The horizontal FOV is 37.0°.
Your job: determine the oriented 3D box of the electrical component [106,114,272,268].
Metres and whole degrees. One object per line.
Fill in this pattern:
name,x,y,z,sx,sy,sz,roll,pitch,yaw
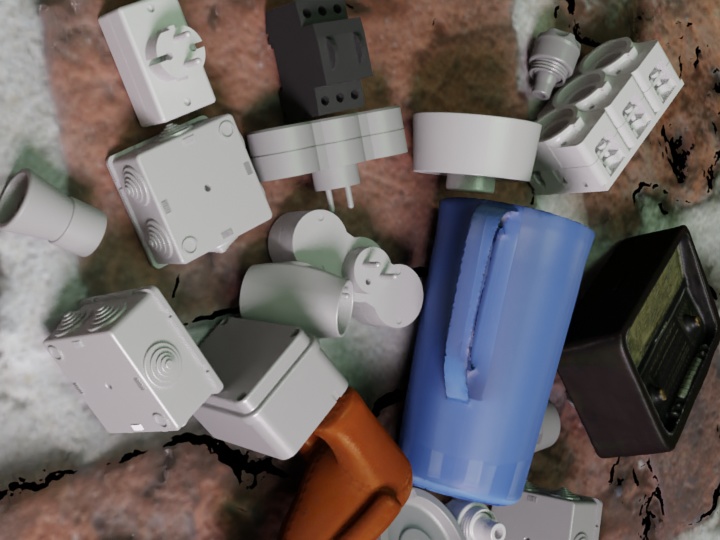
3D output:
electrical component,-0.121,-0.058,0.777,0.100,0.048,0.099,-31,108,-32

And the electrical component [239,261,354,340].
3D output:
electrical component,-0.045,0.031,0.824,0.079,0.077,0.044,74,28,-59

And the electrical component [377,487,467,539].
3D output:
electrical component,0.035,0.238,0.871,0.108,0.060,0.108,32,39,-31

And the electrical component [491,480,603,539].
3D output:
electrical component,0.160,0.239,0.954,0.048,0.100,0.099,15,81,-48

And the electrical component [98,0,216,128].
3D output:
electrical component,-0.133,-0.149,0.751,0.047,0.076,0.083,-29,107,-32

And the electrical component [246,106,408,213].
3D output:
electrical component,-0.021,-0.083,0.848,0.138,0.052,0.073,-16,100,-35

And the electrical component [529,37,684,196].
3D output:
electrical component,0.217,-0.144,0.997,0.150,0.089,0.061,-51,117,-25

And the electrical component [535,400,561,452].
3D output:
electrical component,0.147,0.140,0.971,0.047,0.055,0.055,-5,93,-40

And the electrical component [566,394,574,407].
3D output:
electrical component,0.231,0.134,1.037,0.045,0.045,0.055,-45,115,-27

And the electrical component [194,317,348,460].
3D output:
electrical component,-0.075,0.081,0.772,0.078,0.113,0.057,-50,120,-25

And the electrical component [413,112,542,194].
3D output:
electrical component,0.095,-0.096,0.901,0.108,0.108,0.060,3,95,-36

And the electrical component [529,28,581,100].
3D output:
electrical component,0.177,-0.188,0.996,0.043,0.043,0.062,30,75,-32

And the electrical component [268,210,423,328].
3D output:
electrical component,0.000,0.000,0.850,0.138,0.074,0.052,34,71,-31

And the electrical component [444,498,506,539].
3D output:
electrical component,0.099,0.222,0.930,0.043,0.062,0.043,0,90,-36

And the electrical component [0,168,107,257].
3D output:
electrical component,-0.204,-0.035,0.722,0.065,0.044,0.044,27,75,-38

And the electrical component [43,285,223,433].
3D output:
electrical component,-0.155,0.063,0.724,0.048,0.100,0.099,-49,117,-40
